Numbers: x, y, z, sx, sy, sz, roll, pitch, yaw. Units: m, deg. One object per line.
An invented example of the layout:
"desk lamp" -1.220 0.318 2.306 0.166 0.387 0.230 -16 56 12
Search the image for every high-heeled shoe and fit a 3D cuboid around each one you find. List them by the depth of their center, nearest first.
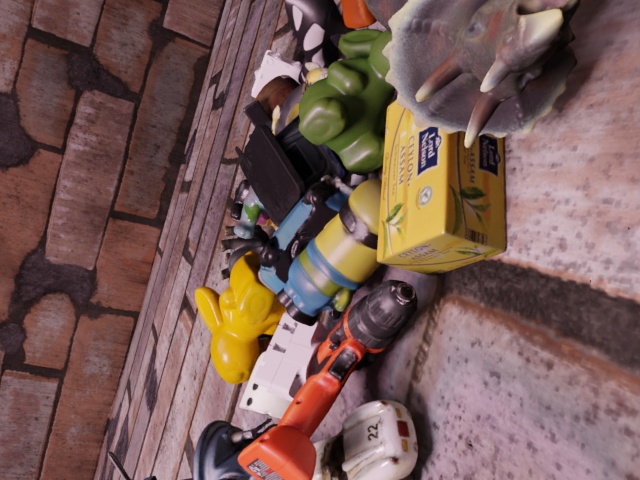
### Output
"high-heeled shoe" -0.029 -0.312 0.862 0.249 0.145 0.086 -13 63 63

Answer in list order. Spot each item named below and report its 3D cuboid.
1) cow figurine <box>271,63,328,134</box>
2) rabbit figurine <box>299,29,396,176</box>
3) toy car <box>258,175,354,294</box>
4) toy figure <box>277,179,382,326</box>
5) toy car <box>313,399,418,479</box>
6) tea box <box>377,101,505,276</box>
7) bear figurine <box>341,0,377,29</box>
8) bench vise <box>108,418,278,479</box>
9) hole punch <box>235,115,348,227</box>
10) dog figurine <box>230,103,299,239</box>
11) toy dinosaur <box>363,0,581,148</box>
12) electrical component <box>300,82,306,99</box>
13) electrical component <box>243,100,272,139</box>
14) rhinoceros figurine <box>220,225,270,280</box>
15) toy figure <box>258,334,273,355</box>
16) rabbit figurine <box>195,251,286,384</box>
"cow figurine" -0.014 -0.213 0.823 0.167 0.098 0.068 122 151 -47
"rabbit figurine" 0.069 -0.185 0.641 0.170 0.121 0.159 -39 31 27
"toy car" -0.001 -0.002 0.665 0.161 0.109 0.103 -60 4 11
"toy figure" 0.027 0.017 0.568 0.180 0.082 0.089 -46 3 14
"toy car" 0.026 0.218 0.513 0.201 0.056 0.073 -53 31 41
"tea box" 0.108 -0.062 0.485 0.098 0.068 0.169 -33 45 57
"bear figurine" 0.116 -0.319 0.591 0.196 0.131 0.120 11 54 30
"bench vise" -0.131 0.286 0.610 0.223 0.241 0.128 -49 -59 -70
"hole punch" -0.038 -0.095 0.710 0.142 0.092 0.116 56 147 5
"dog figurine" -0.050 -0.105 0.840 0.219 0.108 0.192 -62 23 18
"toy dinosaur" 0.093 -0.224 0.435 0.192 0.131 0.405 -43 46 18
"electrical component" 0.017 -0.181 0.739 0.045 0.102 0.078 88 169 -70
"electrical component" -0.081 -0.179 0.914 0.075 0.119 0.048 -32 31 -3
"rhinoceros figurine" -0.110 0.030 0.890 0.190 0.112 0.073 -123 35 -68
"toy figure" -0.083 0.153 0.814 0.064 0.058 0.154 73 -174 -48
"rabbit figurine" -0.108 0.110 0.741 0.163 0.122 0.173 31 106 39
